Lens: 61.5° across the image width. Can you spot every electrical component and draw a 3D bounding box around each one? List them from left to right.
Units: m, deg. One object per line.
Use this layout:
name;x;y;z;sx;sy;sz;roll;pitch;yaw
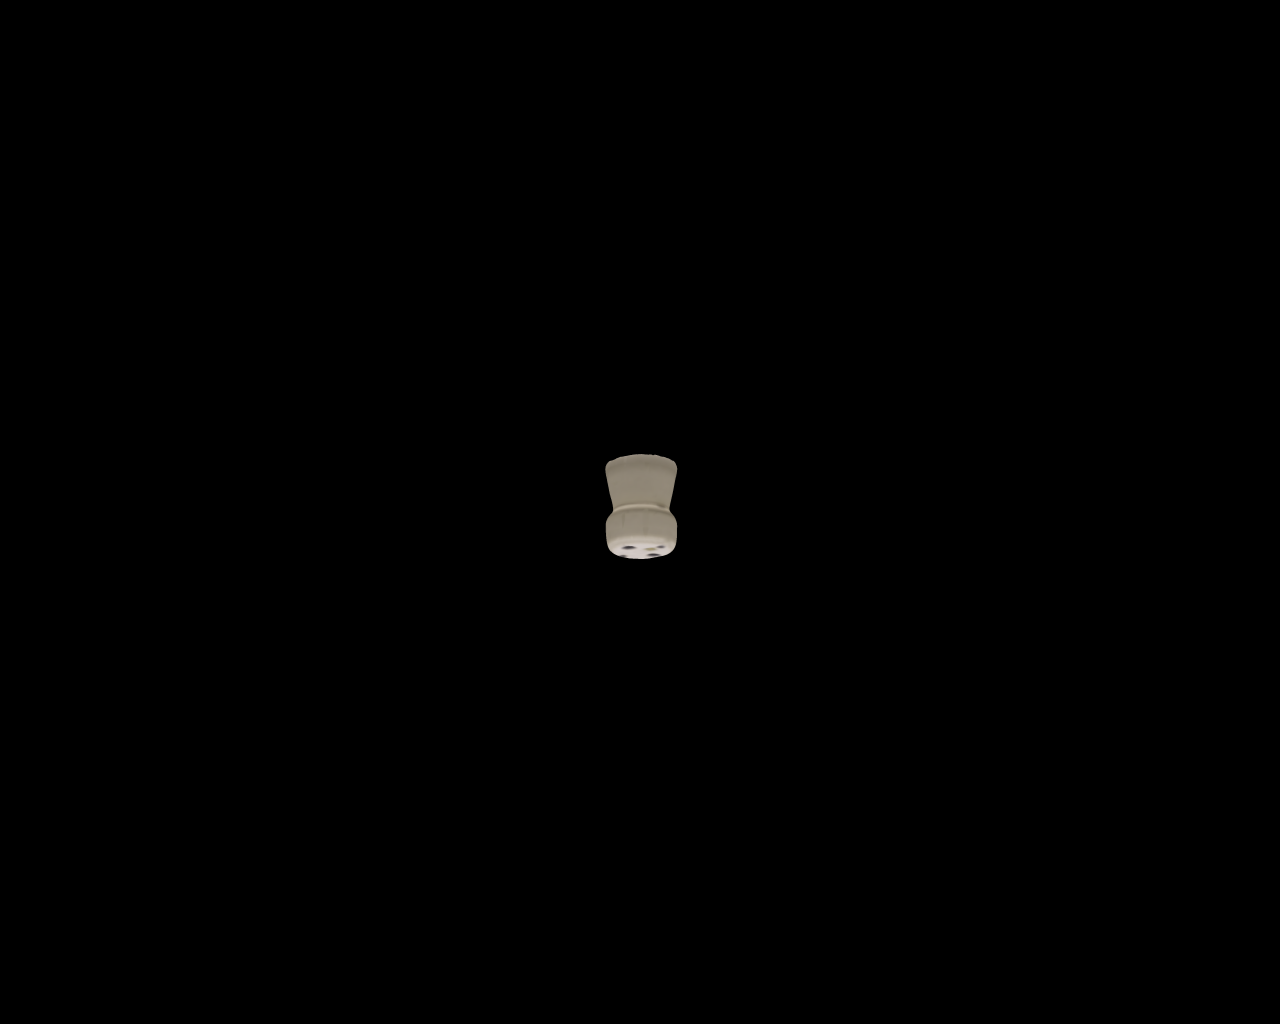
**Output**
electrical component;0.001;-0.003;0.650;0.045;0.055;0.045;0;-17;0
